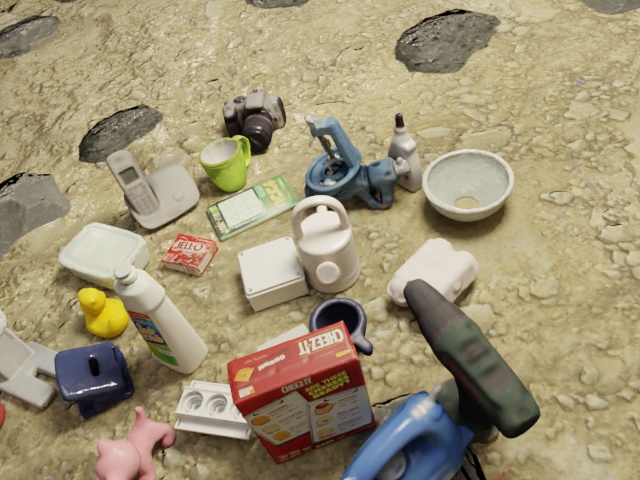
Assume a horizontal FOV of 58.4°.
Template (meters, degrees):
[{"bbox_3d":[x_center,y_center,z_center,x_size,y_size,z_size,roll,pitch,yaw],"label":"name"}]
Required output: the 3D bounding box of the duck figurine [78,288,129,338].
[{"bbox_3d":[-0.406,0.126,1.054,0.104,0.086,0.078,29,62,32],"label":"duck figurine"}]

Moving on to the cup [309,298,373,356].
[{"bbox_3d":[0.044,0.159,0.909,0.092,0.095,0.117,-41,53,-21],"label":"cup"}]

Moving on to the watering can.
[{"bbox_3d":[0.011,0.003,0.984,0.101,0.194,0.172,-27,49,-9],"label":"watering can"}]

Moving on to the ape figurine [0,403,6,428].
[{"bbox_3d":[-0.574,0.291,0.949,0.077,0.092,0.076,27,61,32],"label":"ape figurine"}]

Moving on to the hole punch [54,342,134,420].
[{"bbox_3d":[-0.378,0.223,0.960,0.101,0.091,0.108,-28,49,-10],"label":"hole punch"}]

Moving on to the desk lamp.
[{"bbox_3d":[-0.556,0.167,0.969,0.202,0.214,0.118,13,54,23],"label":"desk lamp"}]

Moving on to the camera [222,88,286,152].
[{"bbox_3d":[-0.159,-0.277,1.329,0.143,0.101,0.137,-5,49,10],"label":"camera"}]

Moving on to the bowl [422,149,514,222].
[{"bbox_3d":[0.277,-0.091,1.080,0.167,0.075,0.167,-7,49,8],"label":"bowl"}]

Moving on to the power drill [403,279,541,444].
[{"bbox_3d":[0.194,0.182,0.776,0.076,0.209,0.229,-31,50,-13],"label":"power drill"}]

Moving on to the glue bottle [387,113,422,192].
[{"bbox_3d":[0.162,-0.175,1.114,0.037,0.173,0.078,-37,52,-18],"label":"glue bottle"}]

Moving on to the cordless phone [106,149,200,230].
[{"bbox_3d":[-0.346,-0.124,1.187,0.148,0.185,0.094,-34,51,-16],"label":"cordless phone"}]

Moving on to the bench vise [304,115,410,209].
[{"bbox_3d":[0.058,-0.160,1.095,0.207,0.220,0.121,-15,48,1],"label":"bench vise"}]

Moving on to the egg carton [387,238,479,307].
[{"bbox_3d":[0.192,0.067,0.969,0.107,0.069,0.150,32,63,34],"label":"egg carton"}]

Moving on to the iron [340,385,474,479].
[{"bbox_3d":[0.083,0.298,0.749,0.259,0.142,0.118,-39,52,-19],"label":"iron"}]

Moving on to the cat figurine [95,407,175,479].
[{"bbox_3d":[-0.282,0.310,0.844,0.067,0.118,0.128,5,51,18],"label":"cat figurine"}]
